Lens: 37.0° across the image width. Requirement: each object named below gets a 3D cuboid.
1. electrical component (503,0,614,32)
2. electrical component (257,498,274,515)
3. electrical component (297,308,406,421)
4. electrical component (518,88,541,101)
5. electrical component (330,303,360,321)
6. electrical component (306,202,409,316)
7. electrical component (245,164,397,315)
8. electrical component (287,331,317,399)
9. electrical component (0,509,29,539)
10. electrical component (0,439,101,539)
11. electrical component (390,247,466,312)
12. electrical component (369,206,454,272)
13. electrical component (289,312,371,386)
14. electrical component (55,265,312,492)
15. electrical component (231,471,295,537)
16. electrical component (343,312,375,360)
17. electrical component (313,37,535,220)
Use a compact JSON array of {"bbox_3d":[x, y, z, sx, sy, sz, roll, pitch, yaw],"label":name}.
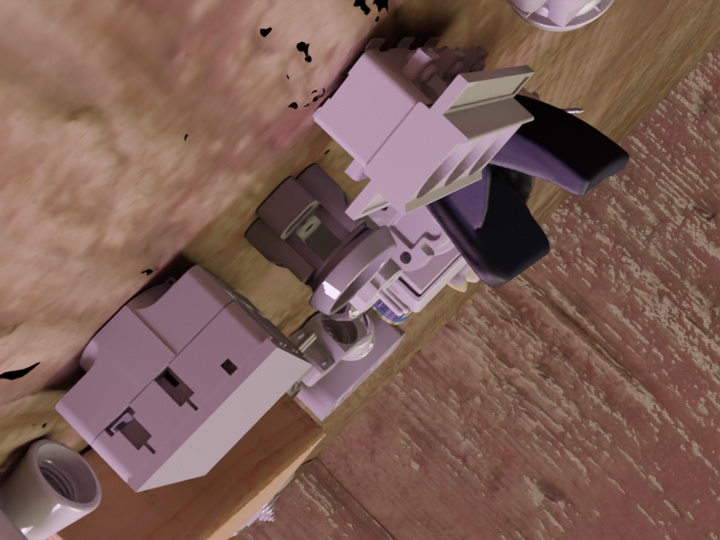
[{"bbox_3d":[0.094,-0.145,0.492,0.078,0.058,0.057,-45,169,-7],"label":"electrical component"},{"bbox_3d":[-0.100,0.152,0.824,0.062,0.096,0.061,-45,172,-12],"label":"electrical component"},{"bbox_3d":[-0.017,0.087,1.070,0.113,0.057,0.078,-43,171,-20],"label":"electrical component"},{"bbox_3d":[0.116,-0.102,0.836,0.080,0.051,0.080,-45,172,-8],"label":"electrical component"},{"bbox_3d":[-0.004,0.016,0.871,0.035,0.035,0.061,-52,173,35],"label":"electrical component"},{"bbox_3d":[0.000,0.000,0.655,0.047,0.077,0.066,-48,172,10],"label":"electrical component"},{"bbox_3d":[-0.019,-0.014,0.561,0.058,0.057,0.078,-46,172,0],"label":"electrical component"},{"bbox_3d":[-0.062,0.077,0.834,0.079,0.044,0.077,-45,172,-6],"label":"electrical component"},{"bbox_3d":[-0.185,0.137,0.477,0.080,0.051,0.080,-45,172,-8],"label":"electrical component"},{"bbox_3d":[-0.167,0.121,0.534,0.065,0.044,0.044,-43,173,13],"label":"electrical component"},{"bbox_3d":[0.059,-0.020,0.911,0.096,0.062,0.061,-45,172,-6],"label":"electrical component"},{"bbox_3d":[0.043,-0.035,0.772,0.078,0.058,0.057,-50,169,25],"label":"electrical component"},{"bbox_3d":[-0.032,0.065,0.943,0.063,0.042,0.081,-50,171,36],"label":"electrical component"},{"bbox_3d":[-0.084,0.054,0.544,0.089,0.062,0.150,-46,172,-3],"label":"electrical component"},{"bbox_3d":[-0.104,0.180,0.939,0.061,0.096,0.061,-50,171,24],"label":"electrical component"},{"bbox_3d":[-0.008,0.054,1.005,0.048,0.048,0.062,-43,165,-20],"label":"electrical component"},{"bbox_3d":[0.032,-0.072,0.510,0.078,0.063,0.121,-49,171,24],"label":"electrical component"}]
